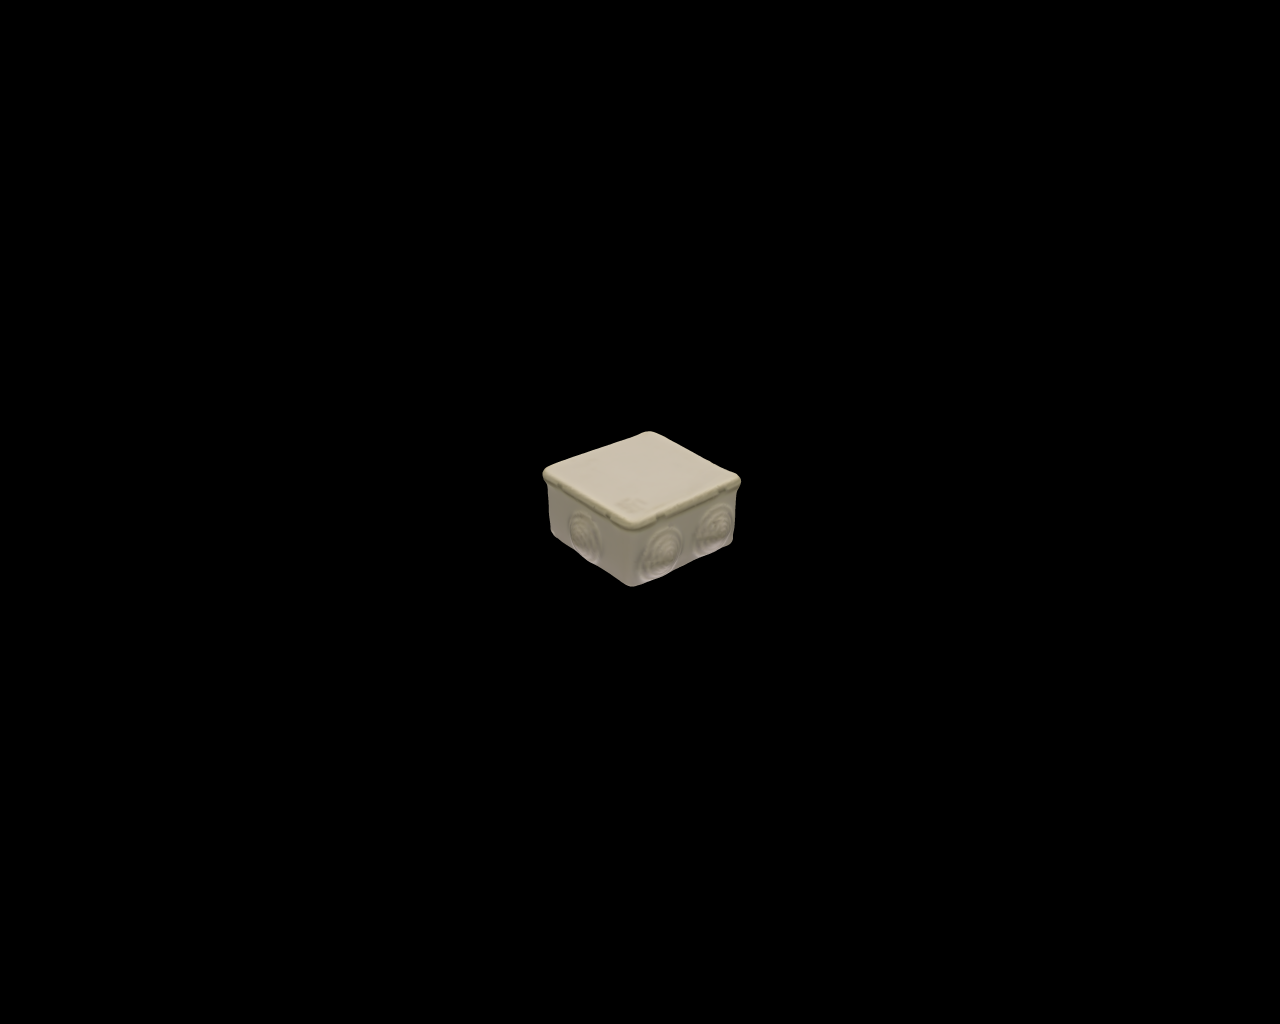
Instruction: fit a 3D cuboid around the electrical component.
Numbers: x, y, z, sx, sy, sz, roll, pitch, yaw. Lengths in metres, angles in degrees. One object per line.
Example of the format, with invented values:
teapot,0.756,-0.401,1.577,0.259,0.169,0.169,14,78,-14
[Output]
electrical component,0.001,-0.003,0.650,0.100,0.048,0.100,-22,37,-33
